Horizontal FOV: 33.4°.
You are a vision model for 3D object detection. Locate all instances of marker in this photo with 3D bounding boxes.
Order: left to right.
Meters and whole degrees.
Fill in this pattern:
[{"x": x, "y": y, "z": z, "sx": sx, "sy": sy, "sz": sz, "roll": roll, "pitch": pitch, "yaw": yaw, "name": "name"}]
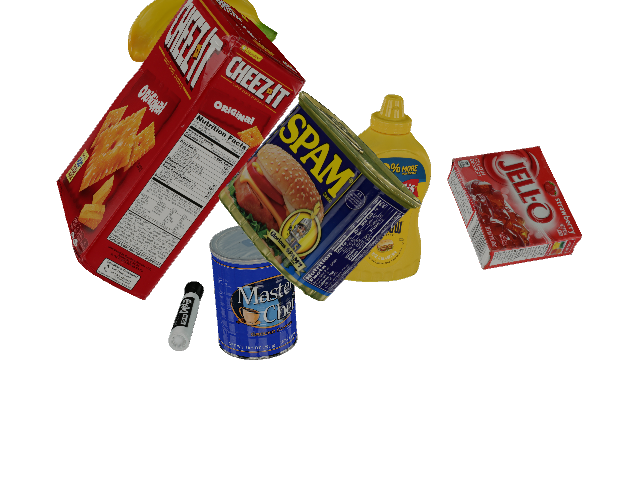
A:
[{"x": -0.125, "y": 0.068, "z": 1.001, "sx": 0.020, "sy": 0.020, "sz": 0.121, "roll": 0, "pitch": 21, "yaw": 1, "name": "marker"}]

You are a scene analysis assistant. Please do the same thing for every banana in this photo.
[{"x": -0.121, "y": -0.212, "z": 1.021, "sx": 0.070, "sy": 0.037, "sz": 0.197, "roll": 45, "pitch": 39, "yaw": 19, "name": "banana"}]

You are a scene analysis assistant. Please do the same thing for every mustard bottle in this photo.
[{"x": 0.063, "y": -0.054, "z": 1.086, "sx": 0.096, "sy": 0.192, "sz": 0.058, "roll": -1, "pitch": 24, "yaw": -16, "name": "mustard bottle"}]

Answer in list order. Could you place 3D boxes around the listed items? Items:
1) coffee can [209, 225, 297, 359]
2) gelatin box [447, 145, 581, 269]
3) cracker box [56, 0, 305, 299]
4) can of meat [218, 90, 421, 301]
[{"x": -0.082, "y": 0.063, "z": 1.337, "sx": 0.103, "sy": 0.140, "sz": 0.103, "roll": -2, "pitch": 26, "yaw": 1, "name": "coffee can"}, {"x": 0.144, "y": -0.026, "z": 0.803, "sx": 0.073, "sy": 0.089, "sz": 0.030, "roll": -9, "pitch": -32, "yaw": -13, "name": "gelatin box"}, {"x": -0.121, "y": -0.084, "z": 0.853, "sx": 0.072, "sy": 0.214, "sz": 0.164, "roll": 31, "pitch": 13, "yaw": -30, "name": "cracker box"}, {"x": -0.004, "y": -0.026, "z": 0.644, "sx": 0.057, "sy": 0.084, "sz": 0.102, "roll": 29, "pitch": 16, "yaw": -50, "name": "can of meat"}]
